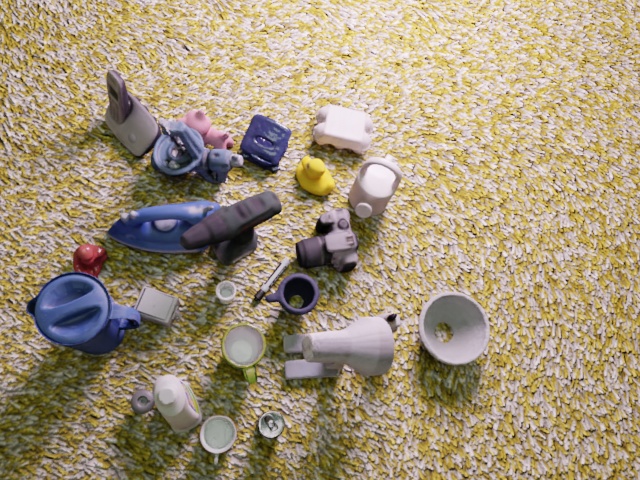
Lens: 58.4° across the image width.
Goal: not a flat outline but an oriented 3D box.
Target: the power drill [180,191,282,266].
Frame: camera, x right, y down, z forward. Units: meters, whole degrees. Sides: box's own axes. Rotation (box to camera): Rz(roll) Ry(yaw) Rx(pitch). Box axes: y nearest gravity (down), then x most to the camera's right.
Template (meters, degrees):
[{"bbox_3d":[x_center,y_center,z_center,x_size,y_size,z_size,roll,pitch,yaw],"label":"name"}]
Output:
[{"bbox_3d":[-0.190,-0.017,1.240,0.230,0.208,0.075,-32,79,-17],"label":"power drill"}]

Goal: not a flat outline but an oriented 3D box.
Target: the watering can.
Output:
[{"bbox_3d":[0.132,-0.128,1.334,0.101,0.194,0.173,6,71,-6],"label":"watering can"}]

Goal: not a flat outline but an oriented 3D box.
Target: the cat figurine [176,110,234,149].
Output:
[{"bbox_3d":[-0.270,-0.261,1.356,0.128,0.117,0.067,23,70,0],"label":"cat figurine"}]

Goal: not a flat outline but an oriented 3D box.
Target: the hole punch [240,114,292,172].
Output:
[{"bbox_3d":[-0.130,-0.234,1.383,0.108,0.091,0.101,25,70,0],"label":"hole punch"}]

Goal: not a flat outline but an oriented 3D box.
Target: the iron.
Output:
[{"bbox_3d":[-0.347,-0.041,1.259,0.258,0.141,0.118,-4,72,-10],"label":"iron"}]

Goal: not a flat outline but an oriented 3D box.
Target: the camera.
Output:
[{"bbox_3d":[0.012,0.005,1.321,0.137,0.100,0.143,-10,74,-12],"label":"camera"}]

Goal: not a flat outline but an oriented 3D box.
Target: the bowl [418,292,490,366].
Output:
[{"bbox_3d":[0.297,0.206,1.312,0.167,0.074,0.167,3,71,-8],"label":"bowl"}]

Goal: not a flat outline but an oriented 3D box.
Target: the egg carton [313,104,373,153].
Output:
[{"bbox_3d":[0.059,-0.278,1.438,0.150,0.069,0.107,11,71,-5],"label":"egg carton"}]

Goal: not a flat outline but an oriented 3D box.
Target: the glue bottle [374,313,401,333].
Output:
[{"bbox_3d":[0.141,0.181,1.244,0.078,0.173,0.037,-4,72,-10],"label":"glue bottle"}]

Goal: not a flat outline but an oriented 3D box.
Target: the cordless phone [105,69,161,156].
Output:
[{"bbox_3d":[-0.433,-0.291,1.305,0.147,0.185,0.094,44,71,7],"label":"cordless phone"}]

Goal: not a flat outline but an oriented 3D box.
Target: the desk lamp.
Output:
[{"bbox_3d":[0.033,0.231,1.190,0.203,0.213,0.118,-3,72,-9],"label":"desk lamp"}]

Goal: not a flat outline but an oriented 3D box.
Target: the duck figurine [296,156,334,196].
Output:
[{"bbox_3d":[-0.008,-0.160,1.380,0.104,0.086,0.077,41,71,6],"label":"duck figurine"}]

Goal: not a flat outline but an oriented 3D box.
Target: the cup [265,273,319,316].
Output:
[{"bbox_3d":[-0.065,0.131,1.271,0.118,0.095,0.091,-9,73,-11],"label":"cup"}]

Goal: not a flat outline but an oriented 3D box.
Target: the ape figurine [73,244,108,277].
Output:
[{"bbox_3d":[-0.501,0.038,1.236,0.078,0.092,0.076,-31,79,-17],"label":"ape figurine"}]

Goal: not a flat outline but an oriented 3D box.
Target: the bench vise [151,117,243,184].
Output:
[{"bbox_3d":[-0.282,-0.214,1.285,0.207,0.219,0.121,-10,73,-11],"label":"bench vise"}]
